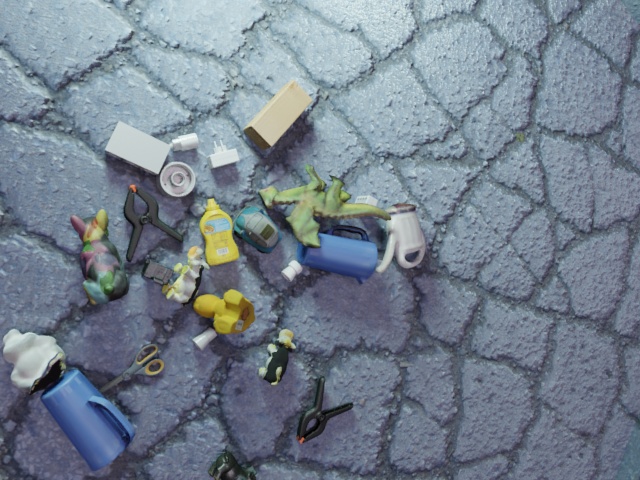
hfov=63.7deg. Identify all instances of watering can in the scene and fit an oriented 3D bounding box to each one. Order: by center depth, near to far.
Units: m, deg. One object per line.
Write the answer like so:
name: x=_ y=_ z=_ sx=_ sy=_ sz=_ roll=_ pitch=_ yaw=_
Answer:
watering can: x=0.267 y=-0.010 z=1.727 sx=0.350 sy=0.103 sz=0.225 roll=-12 pitch=88 yaw=-54

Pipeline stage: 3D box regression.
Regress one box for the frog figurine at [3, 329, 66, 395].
frog figurine: x=-0.737 y=0.304 z=1.311 sx=0.160 sy=0.122 sz=0.138 roll=28 pitch=86 yaw=14

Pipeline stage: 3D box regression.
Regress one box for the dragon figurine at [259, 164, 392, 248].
dragon figurine: x=0.005 y=-0.081 z=1.603 sx=0.410 sy=0.120 sz=0.246 roll=28 pitch=70 yaw=1
